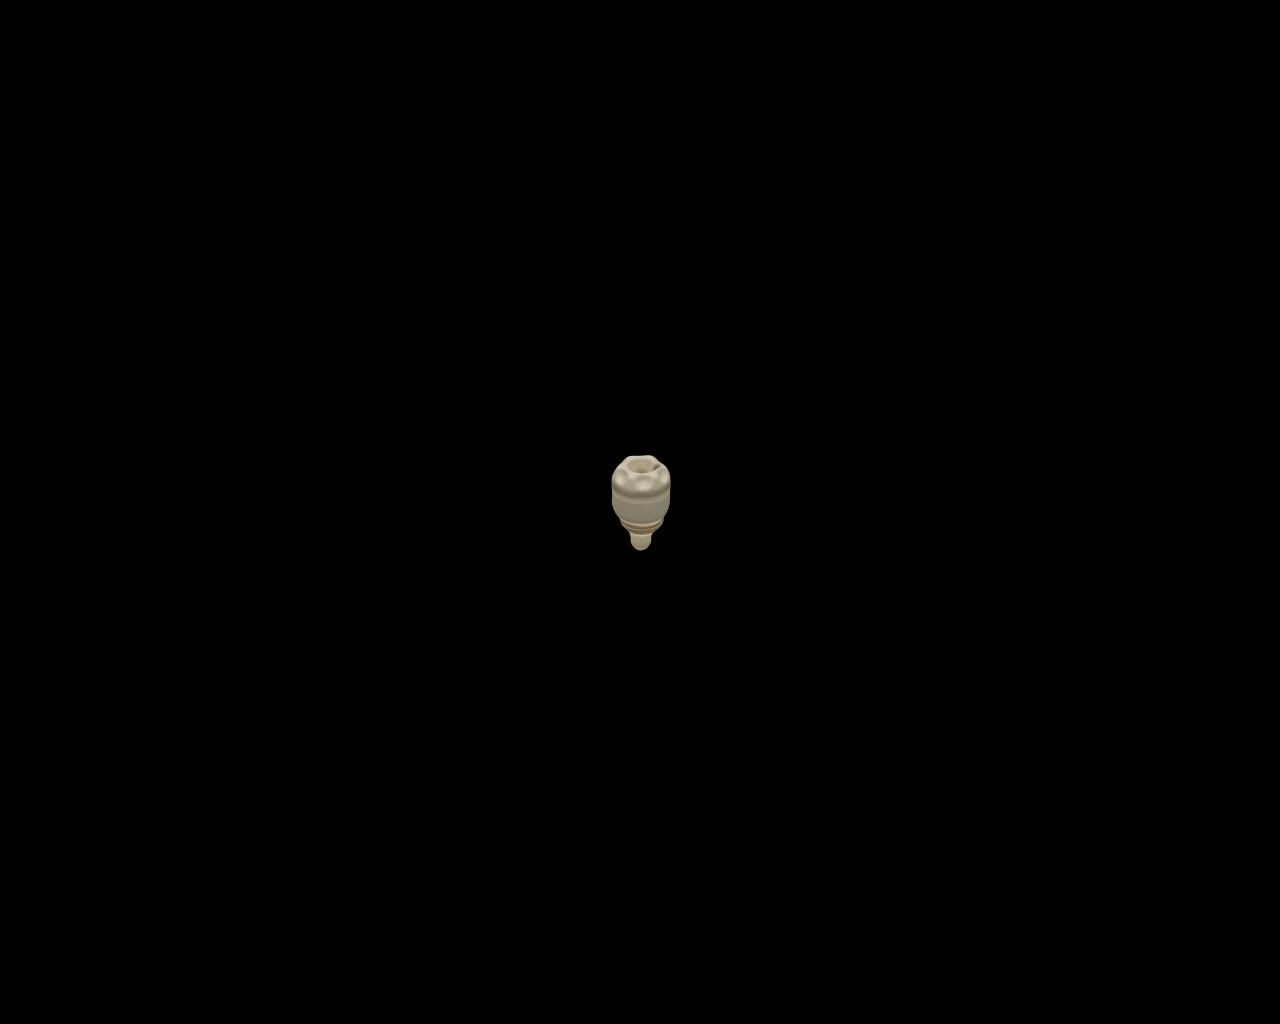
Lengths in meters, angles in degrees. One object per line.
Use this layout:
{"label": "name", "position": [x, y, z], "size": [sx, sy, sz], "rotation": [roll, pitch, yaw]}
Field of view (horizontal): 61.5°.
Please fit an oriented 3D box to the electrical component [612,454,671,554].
{"label": "electrical component", "position": [0.001, -0.003, 0.650], "size": [0.035, 0.061, 0.035], "rotation": [0, 33, 0]}
